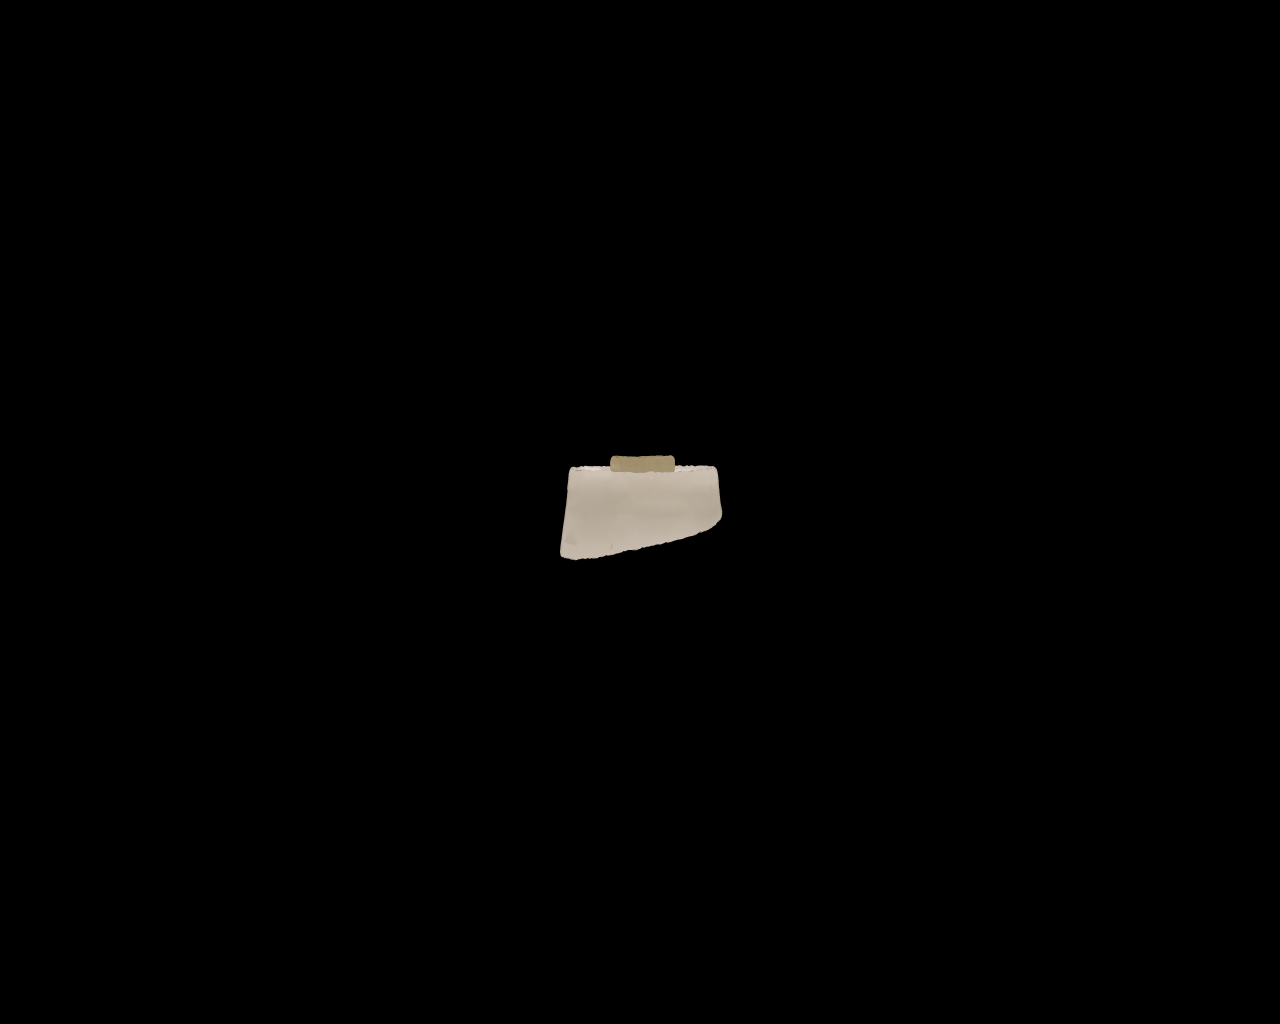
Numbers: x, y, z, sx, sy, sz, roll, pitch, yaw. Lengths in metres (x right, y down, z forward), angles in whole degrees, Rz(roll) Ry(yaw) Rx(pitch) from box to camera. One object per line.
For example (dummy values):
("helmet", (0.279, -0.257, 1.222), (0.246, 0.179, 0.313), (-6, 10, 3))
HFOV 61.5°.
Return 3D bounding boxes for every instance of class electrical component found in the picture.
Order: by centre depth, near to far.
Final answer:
("electrical component", (0.001, -0.003, 0.650), (0.099, 0.064, 0.099), (0, 5, 0))
